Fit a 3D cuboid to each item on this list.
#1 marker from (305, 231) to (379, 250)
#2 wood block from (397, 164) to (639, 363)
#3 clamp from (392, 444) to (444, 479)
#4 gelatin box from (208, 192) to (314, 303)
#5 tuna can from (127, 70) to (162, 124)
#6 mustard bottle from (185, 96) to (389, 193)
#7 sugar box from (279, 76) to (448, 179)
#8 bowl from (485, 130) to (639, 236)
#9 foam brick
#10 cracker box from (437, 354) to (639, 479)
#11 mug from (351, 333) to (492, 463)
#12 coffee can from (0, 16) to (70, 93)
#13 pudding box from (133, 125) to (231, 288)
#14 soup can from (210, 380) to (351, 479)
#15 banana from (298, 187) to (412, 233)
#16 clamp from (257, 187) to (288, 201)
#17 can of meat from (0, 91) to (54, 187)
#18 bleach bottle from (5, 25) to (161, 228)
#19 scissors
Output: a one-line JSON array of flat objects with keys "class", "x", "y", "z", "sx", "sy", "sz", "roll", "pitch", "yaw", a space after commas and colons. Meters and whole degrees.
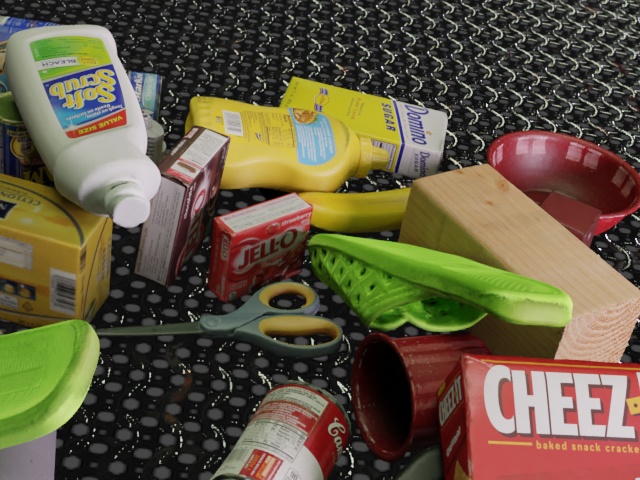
[{"class": "marker", "x": -0.006, "y": 0.001, "z": 0.974, "sx": 0.121, "sy": 0.020, "sz": 0.020, "roll": 8, "pitch": 35, "yaw": -3}, {"class": "wood block", "x": 0.164, "y": 0.031, "z": 0.916, "sx": 0.090, "sy": 0.091, "sz": 0.206, "roll": -13, "pitch": 42, "yaw": -30}, {"class": "clamp", "x": 0.123, "y": 0.169, "z": 0.727, "sx": 0.210, "sy": 0.036, "sz": 0.164, "roll": -3, "pitch": 59, "yaw": -9}, {"class": "gelatin box", "x": -0.051, "y": 0.006, "z": 0.908, "sx": 0.089, "sy": 0.073, "sz": 0.030, "roll": -21, "pitch": 46, "yaw": -36}, {"class": "tuna can", "x": -0.175, "y": -0.121, "z": 1.044, "sx": 0.033, "sy": 0.086, "sz": 0.086, "roll": 6, "pitch": 35, "yaw": -10}, {"class": "mustard bottle", "x": -0.028, "y": -0.085, "z": 1.000, "sx": 0.191, "sy": 0.058, "sz": 0.096, "roll": 4, "pitch": 44, "yaw": -16}, {"class": "sugar box", "x": 0.045, "y": -0.119, "z": 1.133, "sx": 0.176, "sy": 0.048, "sz": 0.093, "roll": 11, "pitch": 36, "yaw": 3}, {"class": "bowl", "x": 0.240, "y": -0.048, "z": 1.075, "sx": 0.162, "sy": 0.055, "sz": 0.162, "roll": 7, "pitch": 35, "yaw": -5}, {"class": "foam brick", "x": 0.217, "y": 0.005, "z": 0.977, "sx": 0.051, "sy": 0.078, "sz": 0.052, "roll": 24, "pitch": 37, "yaw": 21}, {"class": "cracker box", "x": 0.166, "y": 0.182, "z": 0.662, "sx": 0.164, "sy": 0.072, "sz": 0.213, "roll": 4, "pitch": 58, "yaw": -9}, {"class": "mug", "x": 0.074, "y": 0.108, "z": 0.794, "sx": 0.081, "sy": 0.093, "sz": 0.117, "roll": -3, "pitch": 18, "yaw": -26}, {"class": "coffee can", "x": -0.302, "y": -0.170, "z": 1.064, "sx": 0.140, "sy": 0.103, "sz": 0.103, "roll": 8, "pitch": 35, "yaw": -4}, {"class": "pudding box", "x": -0.117, "y": -0.029, "z": 0.907, "sx": 0.039, "sy": 0.114, "sz": 0.090, "roll": 20, "pitch": 37, "yaw": 7}, {"class": "soup can", "x": -0.028, "y": 0.151, "z": 0.716, "sx": 0.068, "sy": 0.068, "sz": 0.102, "roll": 20, "pitch": 37, "yaw": 13}, {"class": "banana", "x": 0.055, "y": -0.034, "z": 0.998, "sx": 0.197, "sy": 0.070, "sz": 0.037, "roll": -8, "pitch": 61, "yaw": -22}, {"class": "clamp", "x": -0.066, "y": -0.073, "z": 1.049, "sx": 0.120, "sy": 0.039, "sz": 0.171, "roll": 20, "pitch": 39, "yaw": -4}, {"class": "can of meat", "x": -0.257, "y": -0.094, "z": 0.985, "sx": 0.101, "sy": 0.084, "sz": 0.057, "roll": -21, "pitch": 47, "yaw": -37}, {"class": "bleach bottle", "x": -0.182, "y": -0.092, "z": 0.864, "sx": 0.102, "sy": 0.068, "sz": 0.251, "roll": -8, "pitch": 38, "yaw": -26}, {"class": "scissors", "x": -0.081, "y": 0.060, "z": 0.875, "sx": 0.201, "sy": 0.016, "sz": 0.096, "roll": 8, "pitch": 34, "yaw": -4}]
